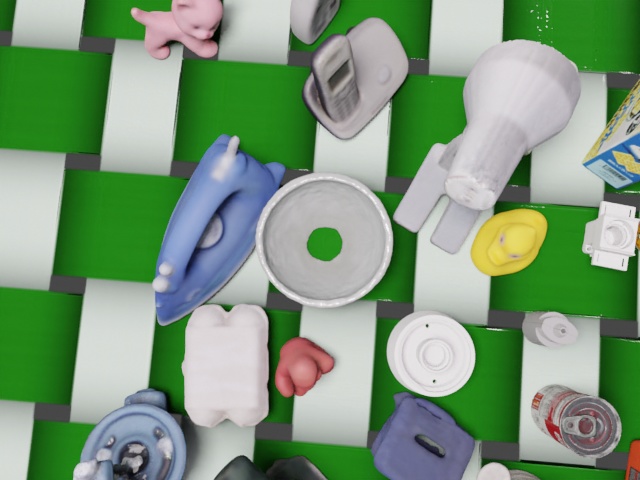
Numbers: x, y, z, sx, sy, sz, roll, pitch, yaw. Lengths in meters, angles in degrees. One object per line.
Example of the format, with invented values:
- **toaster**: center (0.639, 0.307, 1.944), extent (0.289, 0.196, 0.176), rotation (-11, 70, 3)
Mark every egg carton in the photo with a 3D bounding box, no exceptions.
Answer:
- **egg carton**: center (-0.116, 0.155, 0.713), extent (0.107, 0.069, 0.150), rotation (-2, 84, 1)

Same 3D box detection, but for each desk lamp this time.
- **desk lamp**: center (0.187, -0.097, 0.662), extent (0.118, 0.213, 0.203), rotation (29, 85, 4)

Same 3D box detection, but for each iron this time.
- **iron**: center (-0.145, -0.008, 0.694), extent (0.118, 0.141, 0.258), rotation (28, 85, 4)

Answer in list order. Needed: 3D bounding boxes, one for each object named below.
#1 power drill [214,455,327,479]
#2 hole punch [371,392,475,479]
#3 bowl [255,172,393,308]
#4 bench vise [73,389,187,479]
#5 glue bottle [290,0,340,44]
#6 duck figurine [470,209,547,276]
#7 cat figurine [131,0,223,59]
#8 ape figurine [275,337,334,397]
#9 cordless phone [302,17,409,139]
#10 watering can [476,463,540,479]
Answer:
- **power drill**: center (-0.017, 0.320, 0.624), extent (0.229, 0.208, 0.075), rotation (41, 86, 5)
- **hole punch**: center (0.123, 0.249, 0.688), extent (0.108, 0.091, 0.101), rotation (32, 85, 4)
- **bowl**: center (0.007, 0.003, 0.724), extent (0.167, 0.075, 0.167), rotation (0, 84, 1)
- **bench vise**: center (-0.193, 0.278, 0.626), extent (0.121, 0.220, 0.207), rotation (-28, 84, -2)
- **glue bottle**: center (-0.007, -0.312, 0.708), extent (0.037, 0.173, 0.078), rotation (37, 86, 5)
- **duck figurine**: center (0.243, 0.000, 0.715), extent (0.104, 0.086, 0.077), rotation (-37, 84, -3)
- **cat figurine**: center (-0.176, -0.288, 0.736), extent (0.127, 0.118, 0.067), rotation (-4, 84, 1)
- **ape figurine**: center (-0.021, 0.158, 0.700), extent (0.078, 0.092, 0.076), rotation (-11, 84, 0)
- **cordless phone**: center (0.044, -0.213, 0.691), extent (0.094, 0.185, 0.147), rotation (39, 86, 5)
- **watering can**: center (0.235, 0.326, 0.627), extent (0.173, 0.194, 0.101), rotation (30, 85, 4)
